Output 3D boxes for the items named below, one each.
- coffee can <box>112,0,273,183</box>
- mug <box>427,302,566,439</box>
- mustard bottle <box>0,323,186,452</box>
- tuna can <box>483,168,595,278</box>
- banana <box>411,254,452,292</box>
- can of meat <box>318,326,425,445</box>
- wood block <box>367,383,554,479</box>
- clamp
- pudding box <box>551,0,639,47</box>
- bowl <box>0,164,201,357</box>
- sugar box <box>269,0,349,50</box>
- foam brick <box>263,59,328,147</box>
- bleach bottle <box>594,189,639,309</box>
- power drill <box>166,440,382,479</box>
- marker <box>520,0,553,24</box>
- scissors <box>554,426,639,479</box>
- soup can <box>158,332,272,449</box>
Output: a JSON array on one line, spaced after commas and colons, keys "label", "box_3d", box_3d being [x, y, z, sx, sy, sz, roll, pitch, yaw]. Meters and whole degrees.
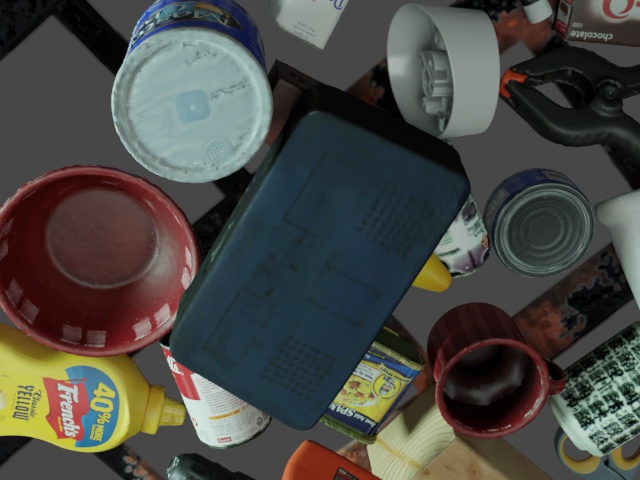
[{"label": "coffee can", "box_3d": [-0.087, -0.111, 0.742, 0.102, 0.140, 0.103, -2, 113, -4]}, {"label": "mug", "box_3d": [0.146, 0.105, 0.887, 0.117, 0.081, 0.093, 6, 113, -8]}, {"label": "mustard bottle", "box_3d": [-0.206, 0.127, 0.881, 0.191, 0.058, 0.096, 12, 111, -10]}, {"label": "tuna can", "box_3d": [0.178, -0.013, 0.865, 0.086, 0.034, 0.086, -2, 113, -5]}, {"label": "banana", "box_3d": [0.003, 0.008, 0.823, 0.198, 0.037, 0.070, -2, 116, 0]}, {"label": "can of meat", "box_3d": [0.025, 0.109, 0.893, 0.102, 0.057, 0.084, 29, 106, -16]}, {"label": "wood block", "box_3d": [0.149, 0.234, 0.939, 0.206, 0.091, 0.090, 40, 105, -19]}, {"label": "clamp", "box_3d": [0.223, -0.112, 0.813, 0.171, 0.039, 0.120, 21, 67, -2]}, {"label": "pudding box", "box_3d": [0.237, -0.190, 0.790, 0.113, 0.039, 0.090, 4, 113, -7]}, {"label": "bowl", "box_3d": [-0.173, 0.009, 0.833, 0.162, 0.055, 0.162, -2, 113, -4]}, {"label": "sugar box", "box_3d": [0.022, -0.224, 0.728, 0.048, 0.093, 0.176, 27, 108, -15]}, {"label": "foam brick", "box_3d": [-0.010, -0.091, 0.805, 0.078, 0.053, 0.051, 25, 108, -15]}, {"label": "bleach bottle", "box_3d": [0.305, 0.074, 0.839, 0.102, 0.068, 0.251, -18, 87, -3]}, {"label": "power drill", "box_3d": [-0.027, 0.219, 0.886, 0.184, 0.057, 0.188, 31, 151, -10]}, {"label": "marker", "box_3d": [0.137, -0.215, 0.783, 0.020, 0.020, 0.121, -29, 113, 8]}, {"label": "scissors", "box_3d": [0.262, 0.236, 0.990, 0.096, 0.016, 0.202, -2, 113, -2]}, {"label": "soup can", "box_3d": [-0.084, 0.112, 0.879, 0.068, 0.068, 0.102, -17, 114, 2]}]
